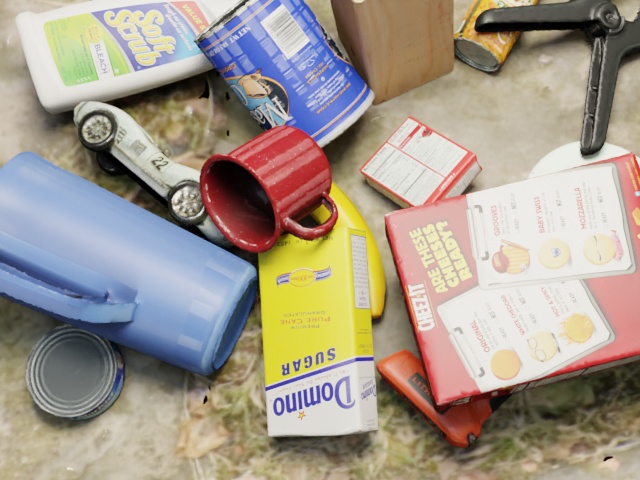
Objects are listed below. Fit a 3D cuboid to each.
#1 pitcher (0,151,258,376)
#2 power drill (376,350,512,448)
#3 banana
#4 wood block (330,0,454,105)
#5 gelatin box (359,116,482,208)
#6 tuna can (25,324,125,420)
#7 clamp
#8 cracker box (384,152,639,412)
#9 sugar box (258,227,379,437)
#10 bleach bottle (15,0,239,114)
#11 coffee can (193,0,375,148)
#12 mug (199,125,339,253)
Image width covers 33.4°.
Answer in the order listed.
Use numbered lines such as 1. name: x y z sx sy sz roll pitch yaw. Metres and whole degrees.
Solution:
1. pitcher: -0.186 0.030 0.942 0.243 0.145 0.149 23 64 7
2. power drill: 0.140 0.073 0.936 0.187 0.057 0.184 -44 73 -5
3. banana: 0.003 -0.015 0.989 0.198 0.037 0.069 44 91 16
4. wood block: 0.061 -0.213 0.947 0.090 0.206 0.091 -24 73 0
5. gelatin box: 0.092 -0.064 0.982 0.073 0.030 0.089 -48 53 -7
6. tuna can: -0.224 0.122 0.980 0.086 0.033 0.086 -2 74 6
7. clamp: 0.251 -0.204 0.989 0.164 0.036 0.210 42 75 -7
8. cracker box: 0.176 0.036 0.878 0.213 0.072 0.164 -15 73 1
9. sugar box: -0.003 0.082 0.932 0.093 0.048 0.176 -8 79 27
10. bleach bottle: -0.155 -0.202 1.027 0.251 0.068 0.102 -17 92 -2
11. coffee can: -0.032 -0.156 0.968 0.103 0.103 0.140 -40 106 -5
12. mug: -0.035 -0.042 0.919 0.117 0.093 0.081 35 48 23
